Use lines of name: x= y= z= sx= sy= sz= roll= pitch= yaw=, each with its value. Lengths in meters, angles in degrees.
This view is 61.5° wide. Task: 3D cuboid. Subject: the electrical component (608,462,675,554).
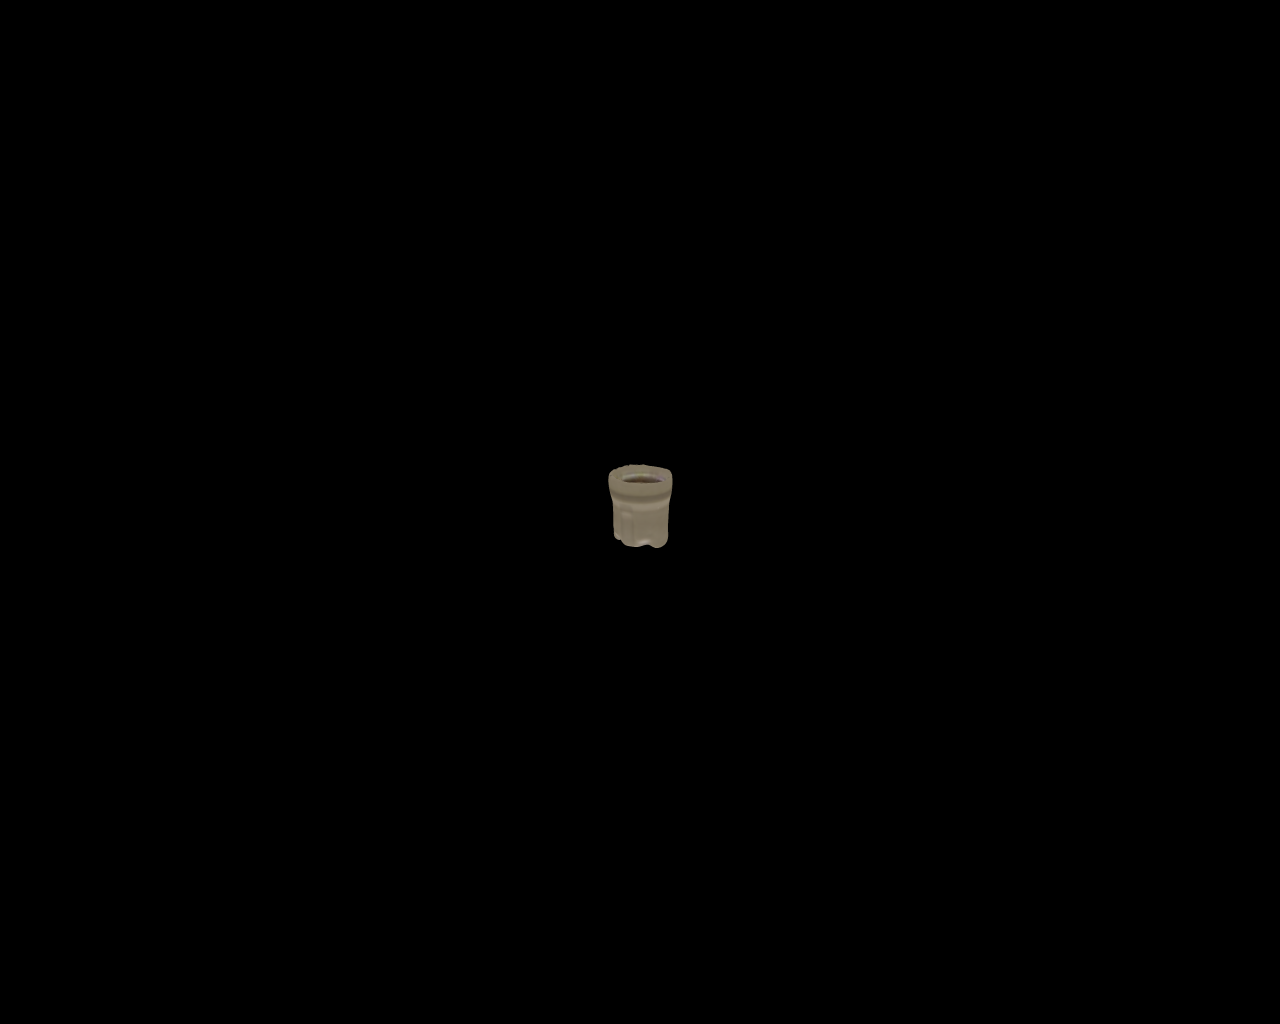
electrical component: x=0.001 y=-0.003 z=0.650 sx=0.040 sy=0.046 sz=0.040 roll=0 pitch=21 yaw=0
